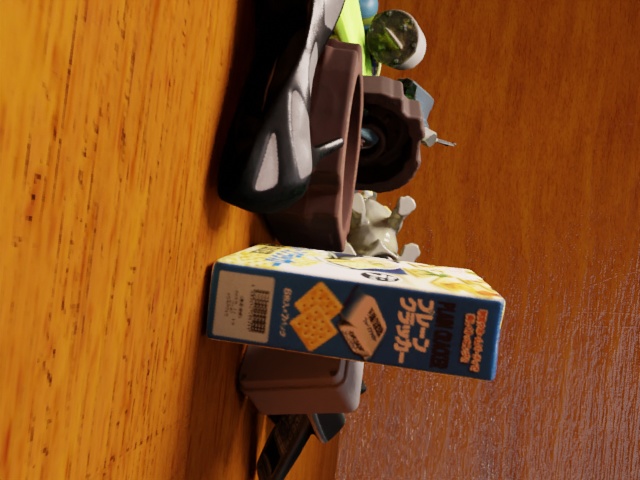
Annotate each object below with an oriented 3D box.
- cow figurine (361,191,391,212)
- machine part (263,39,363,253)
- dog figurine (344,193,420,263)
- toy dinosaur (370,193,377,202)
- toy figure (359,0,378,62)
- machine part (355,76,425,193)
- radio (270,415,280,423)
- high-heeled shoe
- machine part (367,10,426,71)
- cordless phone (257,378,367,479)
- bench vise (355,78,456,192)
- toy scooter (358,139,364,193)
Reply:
[{"bbox_3d":[0.073,-0.077,1.154,0.098,0.167,0.068,-44,-175,12],"label":"cow figurine"},{"bbox_3d":[-0.004,-0.098,0.594,0.201,0.087,0.201,71,27,-73],"label":"machine part"},{"bbox_3d":[0.069,0.009,0.840,0.190,0.121,0.172,161,-58,-81],"label":"dog figurine"},{"bbox_3d":[0.091,-0.139,1.248,0.192,0.131,0.404,8,93,-70],"label":"toy dinosaur"},{"bbox_3d":[0.048,-0.329,0.845,0.180,0.082,0.089,95,17,-49],"label":"toy figure"},{"bbox_3d":[0.059,-0.144,0.744,0.179,0.179,0.056,89,7,-45],"label":"machine part"},{"bbox_3d":[-0.015,0.161,0.800,0.131,0.073,0.229,85,15,-60],"label":"radio"},{"bbox_3d":[-0.046,-0.148,0.409,0.145,0.086,0.248,-27,108,-43],"label":"high-heeled shoe"},{"bbox_3d":[0.121,-0.304,0.828,0.243,0.079,0.079,-45,141,-69],"label":"machine part"},{"bbox_3d":[-0.038,0.203,0.657,0.184,0.088,0.147,-61,-146,20],"label":"cordless phone"},{"bbox_3d":[0.084,-0.162,0.916,0.240,0.224,0.128,-60,154,11],"label":"bench vise"},{"bbox_3d":[0.055,-0.152,1.065,0.135,0.075,0.183,1,91,-79],"label":"toy scooter"}]
